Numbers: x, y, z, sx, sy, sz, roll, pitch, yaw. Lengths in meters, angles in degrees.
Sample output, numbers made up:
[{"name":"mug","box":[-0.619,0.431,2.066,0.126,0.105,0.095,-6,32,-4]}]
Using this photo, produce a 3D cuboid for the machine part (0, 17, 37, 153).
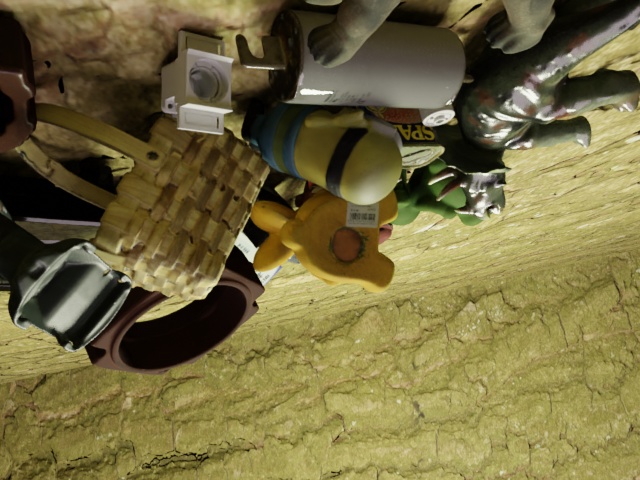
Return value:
[{"name":"machine part","box":[-0.300,-0.121,0.391,0.179,0.056,0.179,-11,164,-3]}]

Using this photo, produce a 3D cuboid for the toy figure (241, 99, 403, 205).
[{"name":"toy figure","box":[0.001,-0.093,0.552,0.180,0.089,0.082,16,-167,27]}]

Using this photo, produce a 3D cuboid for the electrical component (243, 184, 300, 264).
[{"name":"electrical component","box":[-0.070,-0.025,0.776,0.058,0.134,0.114,-47,156,12]}]

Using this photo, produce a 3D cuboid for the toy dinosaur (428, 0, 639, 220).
[{"name":"toy dinosaur","box":[0.215,-0.158,0.580,0.192,0.131,0.404,-13,159,-2]}]

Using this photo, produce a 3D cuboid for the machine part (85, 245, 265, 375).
[{"name":"machine part","box":[-0.187,0.083,0.689,0.201,0.087,0.201,-39,152,6]}]

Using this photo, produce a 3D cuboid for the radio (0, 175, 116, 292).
[{"name":"radio","box":[-0.342,-0.003,0.622,0.229,0.073,0.131,5,133,-24]}]

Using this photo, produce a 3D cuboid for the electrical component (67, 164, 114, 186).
[{"name":"electrical component","box":[-0.292,-0.067,0.664,0.063,0.021,0.094,-2,162,-34]}]

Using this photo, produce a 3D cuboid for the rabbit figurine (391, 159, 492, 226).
[{"name":"rabbit figurine","box":[0.159,-0.068,0.839,0.170,0.121,0.159,-28,152,37]}]

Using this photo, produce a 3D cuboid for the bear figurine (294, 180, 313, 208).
[{"name":"bear figurine","box":[0.042,-0.066,0.811,0.131,0.120,0.196,-67,170,21]}]

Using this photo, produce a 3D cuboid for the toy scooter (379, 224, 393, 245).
[{"name":"toy scooter","box":[0.062,-0.030,1.004,0.184,0.075,0.135,-4,163,-13]}]

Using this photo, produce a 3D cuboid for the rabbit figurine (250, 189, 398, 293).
[{"name":"rabbit figurine","box":[-0.001,-0.002,0.640,0.162,0.121,0.173,-7,-170,-10]}]

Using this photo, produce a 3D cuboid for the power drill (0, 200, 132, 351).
[{"name":"power drill","box":[-0.258,0.001,0.442,0.086,0.207,0.231,-49,162,-17]}]

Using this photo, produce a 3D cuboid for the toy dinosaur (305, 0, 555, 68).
[{"name":"toy dinosaur","box":[0.132,-0.212,0.319,0.472,0.105,0.198,-15,162,-8]}]

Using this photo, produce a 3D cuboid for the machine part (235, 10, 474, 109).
[{"name":"machine part","box":[0.043,-0.159,0.486,0.243,0.079,0.079,-5,164,-28]}]
